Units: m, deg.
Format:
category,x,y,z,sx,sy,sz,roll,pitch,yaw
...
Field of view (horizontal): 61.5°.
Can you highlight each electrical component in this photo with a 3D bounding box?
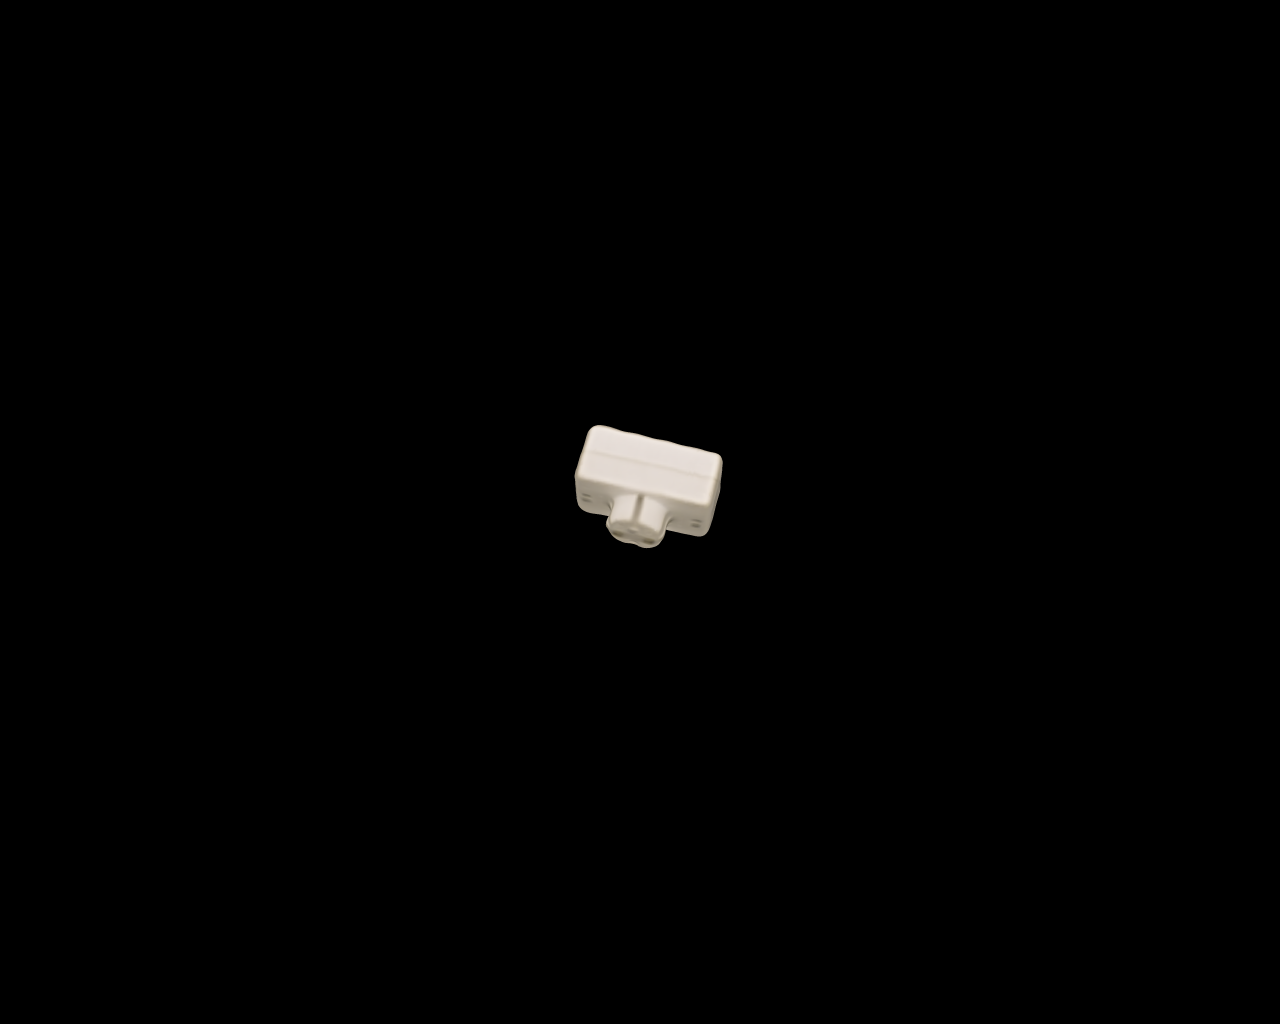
category,x,y,z,sx,sy,sz,roll,pitch,yaw
electrical component,0.001,-0.003,0.650,0.083,0.076,0.047,14,-26,7
